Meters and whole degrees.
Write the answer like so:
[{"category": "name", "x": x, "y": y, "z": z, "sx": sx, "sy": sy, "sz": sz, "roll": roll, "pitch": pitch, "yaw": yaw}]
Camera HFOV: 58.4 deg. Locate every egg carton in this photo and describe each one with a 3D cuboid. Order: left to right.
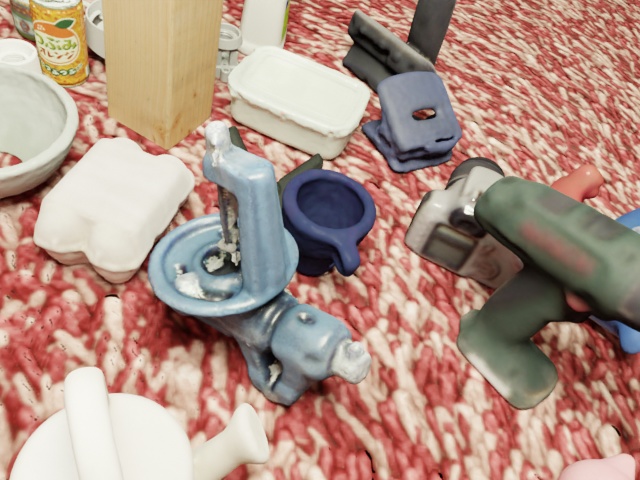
[{"category": "egg carton", "x": -0.193, "y": -0.033, "z": 0.549, "sx": 0.107, "sy": 0.069, "sz": 0.150, "roll": 21, "pitch": 48, "yaw": 0}]

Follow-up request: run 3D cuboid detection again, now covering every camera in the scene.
[{"category": "camera", "x": 0.187, "y": -0.034, "z": 0.646, "sx": 0.143, "sy": 0.101, "sz": 0.137, "roll": 26, "pitch": 49, "yaw": 5}]

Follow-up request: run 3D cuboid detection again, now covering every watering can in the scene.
[{"category": "watering can", "x": -0.120, "y": 0.141, "z": 0.343, "sx": 0.173, "sy": 0.194, "sz": 0.100, "roll": -30, "pitch": 64, "yaw": -34}]

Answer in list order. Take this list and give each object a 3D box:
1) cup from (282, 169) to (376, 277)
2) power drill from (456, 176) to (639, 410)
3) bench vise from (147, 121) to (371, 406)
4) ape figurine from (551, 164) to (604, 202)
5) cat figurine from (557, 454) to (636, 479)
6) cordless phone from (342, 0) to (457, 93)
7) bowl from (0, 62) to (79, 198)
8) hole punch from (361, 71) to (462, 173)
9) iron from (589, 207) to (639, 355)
[{"category": "cup", "x": 0.005, "y": 0.002, "z": 0.564, "sx": 0.092, "sy": 0.095, "sz": 0.117, "roll": -7, "pitch": 54, "yaw": -22}, {"category": "power drill", "x": 0.214, "y": 0.061, "z": 0.503, "sx": 0.076, "sy": 0.208, "sz": 0.229, "roll": -27, "pitch": 63, "yaw": -33}, {"category": "bench vise", "x": -0.040, "y": 0.019, "z": 0.452, "sx": 0.207, "sy": 0.220, "sz": 0.121, "roll": 22, "pitch": 48, "yaw": 2}, {"category": "ape figurine", "x": 0.314, "y": -0.054, "z": 0.707, "sx": 0.076, "sy": 0.092, "sz": 0.078, "roll": 15, "pitch": 48, "yaw": -4}, {"category": "cat figurine", "x": 0.186, "y": 0.210, "z": 0.431, "sx": 0.128, "sy": 0.118, "sz": 0.067, "roll": -8, "pitch": 54, "yaw": -23}, {"category": "cordless phone", "x": 0.115, "y": -0.301, "z": 0.790, "sx": 0.147, "sy": 0.185, "sz": 0.094, "roll": 41, "pitch": 52, "yaw": 18}, {"category": "bowl", "x": -0.322, "y": -0.095, "z": 0.557, "sx": 0.167, "sy": 0.075, "sz": 0.167, "roll": 9, "pitch": 49, "yaw": -10}, {"category": "hole punch", "x": 0.125, "y": -0.152, "z": 0.732, "sx": 0.109, "sy": 0.091, "sz": 0.101, "roll": -17, "pitch": 58, "yaw": -28}, {"category": "iron", "x": 0.371, "y": 0.002, "z": 0.645, "sx": 0.118, "sy": 0.141, "sz": 0.259, "roll": 38, "pitch": 51, "yaw": 15}]
